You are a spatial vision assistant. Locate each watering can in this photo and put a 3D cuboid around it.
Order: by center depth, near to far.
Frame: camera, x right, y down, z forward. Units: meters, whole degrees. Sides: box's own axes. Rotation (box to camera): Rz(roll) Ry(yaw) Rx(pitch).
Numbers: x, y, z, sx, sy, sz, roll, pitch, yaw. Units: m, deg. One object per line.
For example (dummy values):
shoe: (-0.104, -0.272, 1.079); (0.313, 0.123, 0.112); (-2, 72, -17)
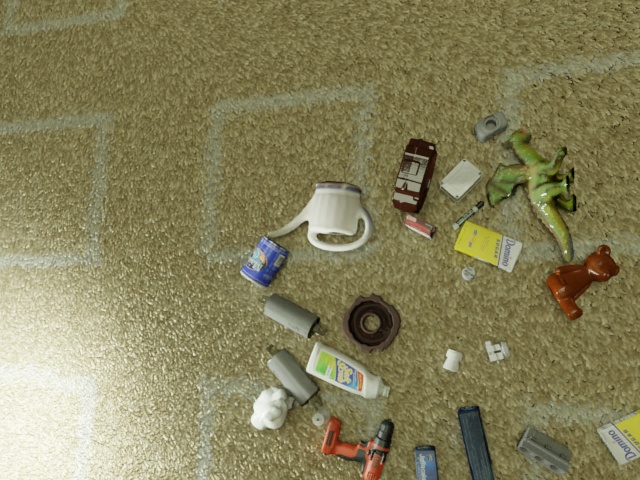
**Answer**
watering can: (0.005, -0.083, 1.646); (0.348, 0.103, 0.226); (6, 80, 18)

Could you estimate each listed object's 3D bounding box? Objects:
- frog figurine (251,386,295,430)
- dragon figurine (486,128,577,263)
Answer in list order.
frog figurine: (-0.151, 0.507, 1.534); (0.137, 0.158, 0.124); (-42, 71, 5)
dragon figurine: (0.616, -0.142, 1.518); (0.242, 0.121, 0.414); (-2, 78, 32)
